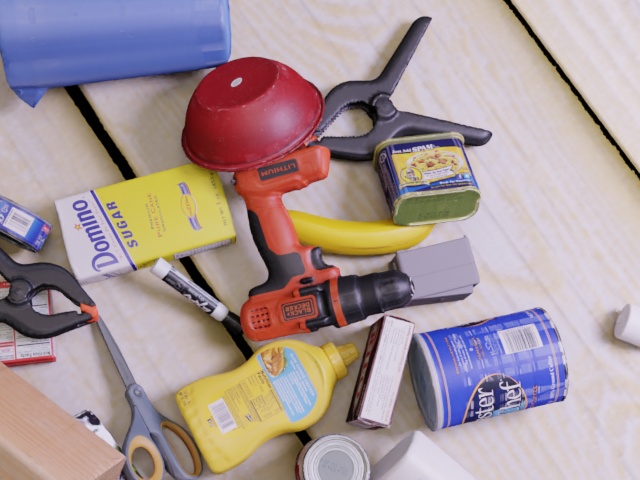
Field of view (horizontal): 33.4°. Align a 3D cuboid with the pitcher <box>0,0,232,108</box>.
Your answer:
[{"bbox_3d":[-0.222,-0.243,1.143,0.242,0.149,0.145,-6,57,-9],"label":"pitcher"}]

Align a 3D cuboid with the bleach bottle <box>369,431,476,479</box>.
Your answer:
[{"bbox_3d":[0.159,0.310,1.080,0.251,0.068,0.103,41,117,-1],"label":"bleach bottle"}]

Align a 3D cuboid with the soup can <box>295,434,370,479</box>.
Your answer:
[{"bbox_3d":[0.012,0.230,1.072,0.068,0.102,0.068,1,78,-5],"label":"soup can"}]

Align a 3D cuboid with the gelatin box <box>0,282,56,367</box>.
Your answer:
[{"bbox_3d":[-0.316,0.087,1.115,0.073,0.030,0.089,-6,78,-7],"label":"gelatin box"}]

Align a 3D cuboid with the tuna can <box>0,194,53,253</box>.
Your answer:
[{"bbox_3d":[-0.324,-0.020,1.110,0.086,0.086,0.033,26,78,1],"label":"tuna can"}]

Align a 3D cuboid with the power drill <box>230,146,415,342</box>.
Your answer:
[{"bbox_3d":[-0.007,0.001,1.107,0.184,0.057,0.187,-13,81,8],"label":"power drill"}]

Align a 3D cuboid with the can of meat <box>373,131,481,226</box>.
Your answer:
[{"bbox_3d":[0.116,-0.065,1.151,0.102,0.057,0.084,-7,51,-9],"label":"can of meat"}]

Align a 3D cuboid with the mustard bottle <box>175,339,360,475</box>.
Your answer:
[{"bbox_3d":[-0.046,0.157,1.106,0.191,0.058,0.096,-27,75,-9],"label":"mustard bottle"}]

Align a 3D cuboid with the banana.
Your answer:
[{"bbox_3d":[0.045,-0.013,1.164,0.197,0.037,0.069,-6,49,-9],"label":"banana"}]

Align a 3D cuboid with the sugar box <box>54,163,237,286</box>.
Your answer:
[{"bbox_3d":[-0.186,-0.020,1.141,0.176,0.048,0.093,-16,81,-9],"label":"sugar box"}]

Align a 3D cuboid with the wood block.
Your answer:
[{"bbox_3d":[-0.302,0.198,1.025,0.206,0.090,0.090,33,115,15],"label":"wood block"}]

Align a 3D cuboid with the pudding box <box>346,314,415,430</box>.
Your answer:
[{"bbox_3d":[0.062,0.138,1.102,0.039,0.090,0.113,14,77,-2],"label":"pudding box"}]

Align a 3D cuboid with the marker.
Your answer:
[{"bbox_3d":[-0.126,0.061,1.126,0.121,0.020,0.020,38,77,-13],"label":"marker"}]

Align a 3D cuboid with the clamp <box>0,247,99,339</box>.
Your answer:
[{"bbox_3d":[-0.309,0.046,1.090,0.171,0.039,0.120,6,81,-8],"label":"clamp"}]

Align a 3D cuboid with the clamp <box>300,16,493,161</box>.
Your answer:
[{"bbox_3d":[0.070,-0.156,1.195,0.210,0.036,0.164,-17,78,-8],"label":"clamp"}]

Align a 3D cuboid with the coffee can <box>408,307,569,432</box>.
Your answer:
[{"bbox_3d":[0.172,0.133,1.106,0.140,0.103,0.103,-12,79,-7],"label":"coffee can"}]

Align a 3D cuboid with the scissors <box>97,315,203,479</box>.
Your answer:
[{"bbox_3d":[-0.197,0.173,1.090,0.202,0.016,0.096,50,39,6],"label":"scissors"}]

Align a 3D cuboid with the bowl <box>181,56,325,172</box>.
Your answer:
[{"bbox_3d":[-0.079,-0.145,1.128,0.162,0.055,0.162,-11,43,10],"label":"bowl"}]
